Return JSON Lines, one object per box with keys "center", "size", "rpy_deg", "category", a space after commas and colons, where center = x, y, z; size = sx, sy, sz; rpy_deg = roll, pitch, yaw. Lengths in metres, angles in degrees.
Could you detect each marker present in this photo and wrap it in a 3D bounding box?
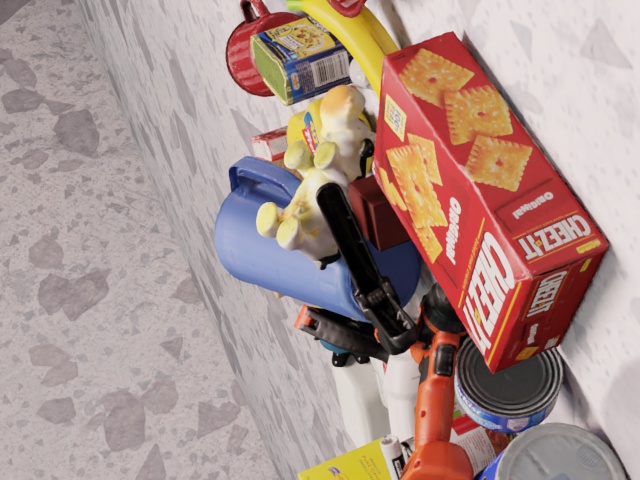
{"center": [0.083, 0.248, 1.039], "size": [0.020, 0.020, 0.121], "rpy_deg": [-148, 39, -69], "category": "marker"}

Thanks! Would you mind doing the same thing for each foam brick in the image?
{"center": [0.074, -0.033, 0.977], "size": [0.053, 0.078, 0.051], "rpy_deg": [-129, 24, -54], "category": "foam brick"}

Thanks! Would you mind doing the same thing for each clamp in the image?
{"center": [0.056, 0.059, 0.972], "size": [0.165, 0.036, 0.210], "rpy_deg": [63, 178, 32], "category": "clamp"}
{"center": [0.056, 0.113, 1.169], "size": [0.120, 0.171, 0.039], "rpy_deg": [21, 93, 59], "category": "clamp"}

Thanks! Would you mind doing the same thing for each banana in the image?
{"center": [0.048, -0.151, 0.942], "size": [0.198, 0.037, 0.070], "rpy_deg": [54, 156, -1], "category": "banana"}

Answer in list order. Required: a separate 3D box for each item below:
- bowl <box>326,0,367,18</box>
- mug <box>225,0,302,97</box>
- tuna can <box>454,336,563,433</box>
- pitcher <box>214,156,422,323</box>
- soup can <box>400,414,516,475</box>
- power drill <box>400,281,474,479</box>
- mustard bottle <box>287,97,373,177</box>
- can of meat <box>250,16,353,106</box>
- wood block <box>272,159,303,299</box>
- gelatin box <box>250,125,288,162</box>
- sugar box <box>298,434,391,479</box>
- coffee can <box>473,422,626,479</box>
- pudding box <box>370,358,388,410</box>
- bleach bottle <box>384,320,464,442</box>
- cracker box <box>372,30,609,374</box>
{"center": [0.025, -0.265, 0.862], "size": [0.162, 0.055, 0.162], "rpy_deg": [159, 90, -77], "category": "bowl"}
{"center": [-0.055, -0.219, 1.185], "size": [0.117, 0.093, 0.082], "rpy_deg": [68, 163, -11], "category": "mug"}
{"center": [0.152, 0.112, 0.866], "size": [0.034, 0.086, 0.086], "rpy_deg": [84, 160, -54], "category": "tuna can"}
{"center": [-0.008, 0.001, 1.159], "size": [0.243, 0.149, 0.145], "rpy_deg": [19, 95, 54], "category": "pitcher"}
{"center": [0.136, 0.210, 1.045], "size": [0.068, 0.102, 0.068], "rpy_deg": [159, 90, -78], "category": "soup can"}
{"center": [0.112, 0.130, 0.961], "size": [0.184, 0.057, 0.187], "rpy_deg": [97, -179, -62], "category": "power drill"}
{"center": [0.015, -0.105, 1.144], "size": [0.192, 0.058, 0.096], "rpy_deg": [171, 77, -76], "category": "mustard bottle"}
{"center": [-0.015, -0.185, 1.084], "size": [0.102, 0.083, 0.057], "rpy_deg": [-127, 20, -50], "category": "can of meat"}
{"center": [-0.033, -0.021, 1.397], "size": [0.206, 0.090, 0.090], "rpy_deg": [92, 155, -60], "category": "wood block"}
{"center": [-0.040, -0.123, 1.306], "size": [0.089, 0.073, 0.030], "rpy_deg": [-154, 45, -72], "category": "gelatin box"}
{"center": [0.073, 0.276, 1.237], "size": [0.093, 0.176, 0.048], "rpy_deg": [48, 158, 56], "category": "sugar box"}
{"center": [0.180, 0.216, 0.875], "size": [0.140, 0.102, 0.103], "rpy_deg": [101, 146, -67], "category": "coffee can"}
{"center": [0.099, 0.173, 1.280], "size": [0.114, 0.039, 0.090], "rpy_deg": [-142, 32, -69], "category": "pudding box"}
{"center": [0.125, 0.203, 1.129], "size": [0.068, 0.102, 0.251], "rpy_deg": [18, 122, 62], "category": "bleach bottle"}
{"center": [0.118, -0.026, 0.823], "size": [0.164, 0.072, 0.214], "rpy_deg": [91, 154, -59], "category": "cracker box"}
